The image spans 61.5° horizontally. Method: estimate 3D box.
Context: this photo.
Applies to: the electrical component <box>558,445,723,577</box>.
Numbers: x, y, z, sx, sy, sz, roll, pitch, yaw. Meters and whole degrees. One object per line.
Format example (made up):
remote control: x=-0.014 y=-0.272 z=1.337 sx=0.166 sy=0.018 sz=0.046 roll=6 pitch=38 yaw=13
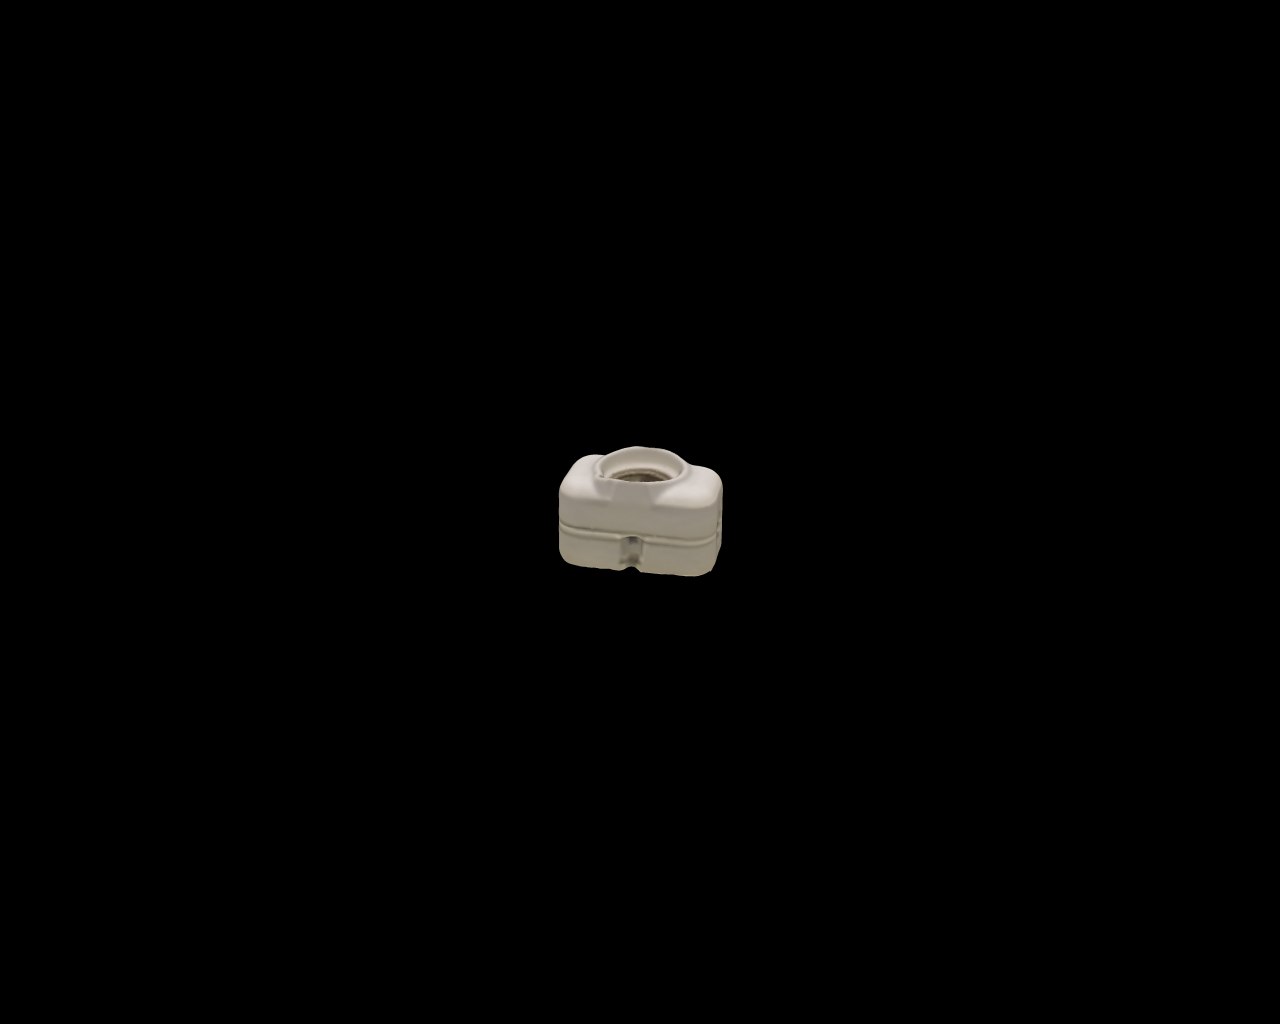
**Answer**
electrical component: x=0.001 y=-0.003 z=0.650 sx=0.095 sy=0.059 sz=0.054 roll=6 pitch=28 yaw=12
